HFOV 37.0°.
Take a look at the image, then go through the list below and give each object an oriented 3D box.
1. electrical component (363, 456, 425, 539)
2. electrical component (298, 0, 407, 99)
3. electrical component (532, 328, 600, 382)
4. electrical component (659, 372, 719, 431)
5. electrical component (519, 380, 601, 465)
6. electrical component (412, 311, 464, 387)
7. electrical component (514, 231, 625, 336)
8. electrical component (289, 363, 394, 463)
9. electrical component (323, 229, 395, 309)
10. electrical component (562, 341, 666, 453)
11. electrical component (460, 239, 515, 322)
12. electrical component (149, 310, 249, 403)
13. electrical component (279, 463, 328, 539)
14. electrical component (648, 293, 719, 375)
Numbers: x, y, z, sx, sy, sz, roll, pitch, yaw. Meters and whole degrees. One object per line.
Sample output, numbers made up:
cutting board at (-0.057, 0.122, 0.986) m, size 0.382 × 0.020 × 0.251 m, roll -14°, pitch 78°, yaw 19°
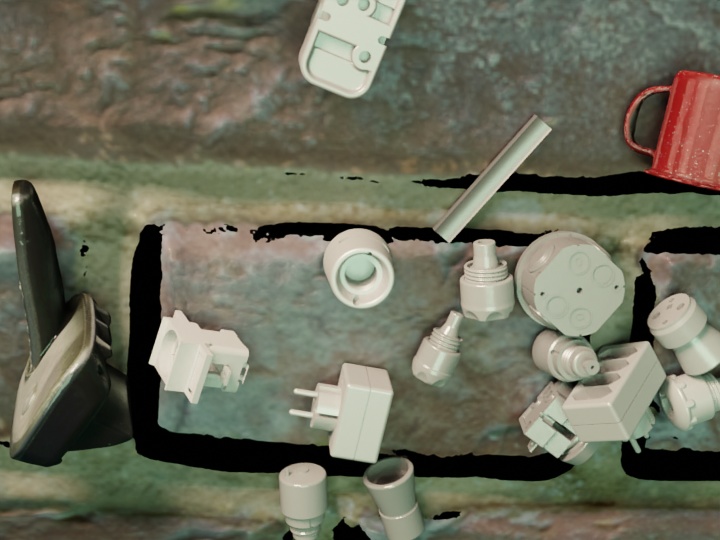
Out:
electrical component at (0.032, 0.198, 0.916) m, size 0.044 × 0.044 × 0.065 m, roll -16°, pitch 113°, yaw 0°
electrical component at (-0.006, -0.178, 0.784) m, size 0.054 × 0.059 × 0.095 m, roll 20°, pitch 104°, yaw -11°
electrical component at (0.171, 0.071, 0.872) m, size 0.040 × 0.078 × 0.040 m, roll -2°, pitch 97°, yaw -15°
electrical component at (0.288, 0.106, 0.908) m, size 0.062 × 0.048 × 0.048 m, roll -18°, pitch 108°, yaw -6°
electrical component at (0.171, 0.132, 0.905) m, size 0.055 × 0.048 × 0.066 m, roll 37°, pitch 101°, yaw -7°
electrical component at (0.067, 0.063, 0.879) m, size 0.035 × 0.035 × 0.061 m, roll 21°, pitch 102°, yaw -11°
electrical component at (0.168, 0.011, 0.860) m, size 0.080 × 0.051 × 0.080 m, roll -1°, pitch 101°, yaw -7°
electrical component at (-0.019, 0.114, 0.880) m, size 0.077 × 0.047 × 0.065 m, roll 11°, pitch 106°, yaw -8°
electrical component at (0.000, 0.000, 0.847) m, size 0.055 × 0.047 × 0.055 m, roll -1°, pitch 107°, yaw -5°
electrical component at (0.216, 0.114, 0.879) m, size 0.047 × 0.083 × 0.075 m, roll -12°, pitch 115°, yaw 46°
electrical component at (0.101, 0.007, 0.860) m, size 0.043 × 0.043 × 0.062 m, roll -6°, pitch 107°, yaw -3°
electrical component at (-0.125, 0.069, 0.847) m, size 0.064 × 0.081 × 0.042 m, roll 12°, pitch 107°, yaw -32°
electrical component at (-0.047, 0.200, 0.909) m, size 0.040 × 0.040 × 0.078 m, roll -3°, pitch 108°, yaw -4°
electrical component at (0.271, 0.053, 0.889) m, size 0.045 × 0.045 × 0.055 m, roll -41°, pitch 106°, yaw 8°
